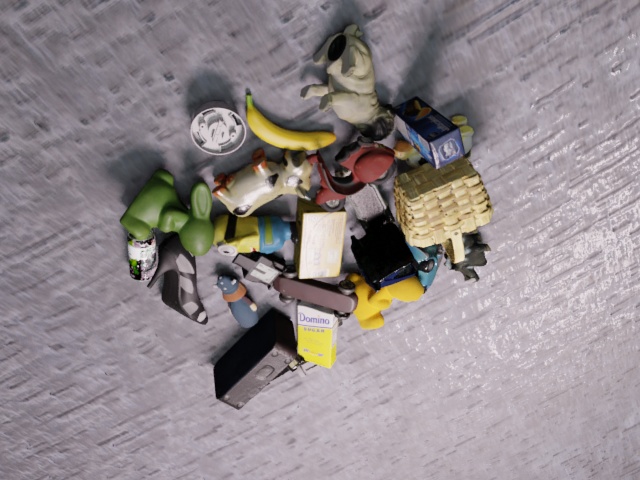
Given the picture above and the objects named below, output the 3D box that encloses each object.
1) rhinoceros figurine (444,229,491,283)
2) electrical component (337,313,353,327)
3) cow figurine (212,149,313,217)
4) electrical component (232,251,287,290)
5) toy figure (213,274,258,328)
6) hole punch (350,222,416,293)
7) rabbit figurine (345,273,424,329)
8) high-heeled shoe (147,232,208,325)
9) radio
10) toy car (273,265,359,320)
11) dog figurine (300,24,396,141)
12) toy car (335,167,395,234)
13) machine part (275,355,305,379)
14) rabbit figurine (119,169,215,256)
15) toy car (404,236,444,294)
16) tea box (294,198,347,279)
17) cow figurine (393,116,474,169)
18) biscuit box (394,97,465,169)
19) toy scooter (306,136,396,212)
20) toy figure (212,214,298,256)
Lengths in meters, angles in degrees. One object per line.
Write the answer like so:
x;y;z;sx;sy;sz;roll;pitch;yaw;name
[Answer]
0.344;0.028;1.282;0.112;0.073;0.190;-33;124;6;rhinoceros figurine
0.046;0.159;1.308;0.078;0.045;0.102;-32;133;-29;electrical component
-0.101;-0.111;1.066;0.195;0.086;0.127;-30;126;8;cow figurine
-0.140;0.055;1.185;0.119;0.048;0.075;27;112;-28;electrical component
-0.189;0.132;1.218;0.064;0.058;0.154;-25;121;-5;toy figure
0.138;0.040;1.158;0.116;0.142;0.092;-27;156;6;hole punch
0.153;0.106;1.241;0.173;0.122;0.162;-15;104;36;rabbit figurine
-0.283;0.085;1.175;0.145;0.086;0.248;-58;149;-17;high-heeled shoe
-0.156;0.287;1.280;0.073;0.131;0.229;35;108;-29;radio
-0.009;0.116;1.226;0.202;0.053;0.089;14;122;15;toy car
0.084;-0.286;1.007;0.190;0.121;0.172;13;122;-38;dog figurine
0.099;-0.087;1.154;0.073;0.056;0.201;-26;124;10;toy car
-0.108;0.319;1.361;0.084;0.039;0.139;43;110;-6;machine part
-0.273;-0.048;1.045;0.170;0.121;0.159;37;86;-16;rabbit figurine
0.240;0.043;1.250;0.103;0.109;0.161;-36;139;-20;toy car
-0.002;-0.004;1.172;0.098;0.068;0.169;-2;121;-14;tea box
0.235;-0.187;1.120;0.167;0.068;0.098;-17;135;-1;cow figurine
0.201;-0.206;1.012;0.063;0.203;0.059;-26;123;1;biscuit box
0.050;-0.141;1.036;0.184;0.075;0.135;-33;126;15;toy scooter
-0.137;-0.015;1.119;0.180;0.089;0.082;-7;149;-10;toy figure
